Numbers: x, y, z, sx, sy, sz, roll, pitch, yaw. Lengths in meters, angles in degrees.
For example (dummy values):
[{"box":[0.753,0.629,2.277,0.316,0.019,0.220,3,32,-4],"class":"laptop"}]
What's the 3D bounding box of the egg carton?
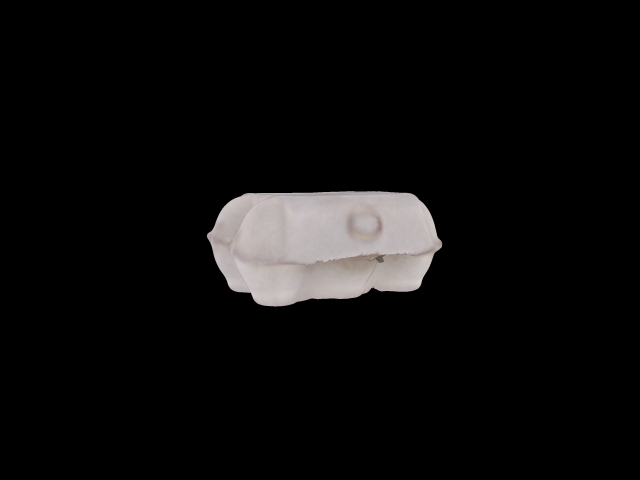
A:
[{"box":[0.004,0.001,0.400,0.151,0.069,0.107,-4,7,-29],"class":"egg carton"}]
